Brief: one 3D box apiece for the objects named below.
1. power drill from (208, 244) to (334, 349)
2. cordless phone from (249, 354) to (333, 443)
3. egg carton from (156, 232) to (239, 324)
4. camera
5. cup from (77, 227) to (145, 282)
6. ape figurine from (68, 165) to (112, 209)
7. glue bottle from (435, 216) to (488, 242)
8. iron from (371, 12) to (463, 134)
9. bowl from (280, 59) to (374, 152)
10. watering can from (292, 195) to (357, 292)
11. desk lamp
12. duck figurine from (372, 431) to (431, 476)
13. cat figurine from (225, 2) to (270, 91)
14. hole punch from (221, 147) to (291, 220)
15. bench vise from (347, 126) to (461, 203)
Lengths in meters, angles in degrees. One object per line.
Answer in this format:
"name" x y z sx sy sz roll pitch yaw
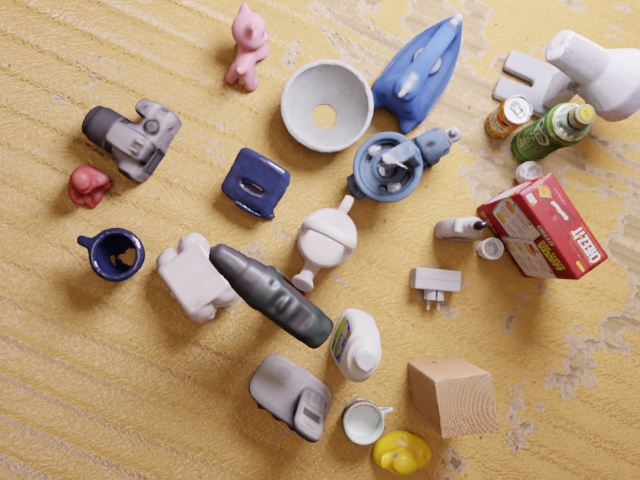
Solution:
"power drill" -0.081 0.090 0.955 0.229 0.208 0.076 37 86 0
"cordless phone" -0.050 0.269 0.958 0.147 0.185 0.094 31 86 -1
"egg carton" -0.218 0.068 1.018 0.107 0.069 0.150 -36 89 -4
"camera" -0.339 -0.194 1.011 0.137 0.100 0.143 32 86 -1
"cup" -0.356 0.022 1.001 0.118 0.095 0.092 21 86 -1
"ape figurine" -0.411 -0.100 1.006 0.078 0.092 0.076 -16 88 -4
"glue bottle" 0.256 -0.021 0.997 0.078 0.173 0.037 4 86 -2
"iron" 0.195 -0.326 1.026 0.118 0.141 0.258 35 86 0
"bowl" 0.011 -0.237 1.045 0.167 0.074 0.167 0 87 -3
"watering can" 0.011 0.004 0.972 0.101 0.194 0.173 7 86 -2
"desk lamp" 0.441 -0.282 1.001 0.203 0.213 0.118 21 86 -1
"duck figurine" 0.149 0.385 1.012 0.104 0.086 0.077 -1 87 -3
"cat figurine" -0.130 -0.347 1.022 0.067 0.117 0.128 15 86 -2
"hole punch" -0.113 -0.098 1.022 0.108 0.091 0.101 31 86 -1
"bench vise" 0.143 -0.152 0.975 0.121 0.219 0.207 45 86 0
